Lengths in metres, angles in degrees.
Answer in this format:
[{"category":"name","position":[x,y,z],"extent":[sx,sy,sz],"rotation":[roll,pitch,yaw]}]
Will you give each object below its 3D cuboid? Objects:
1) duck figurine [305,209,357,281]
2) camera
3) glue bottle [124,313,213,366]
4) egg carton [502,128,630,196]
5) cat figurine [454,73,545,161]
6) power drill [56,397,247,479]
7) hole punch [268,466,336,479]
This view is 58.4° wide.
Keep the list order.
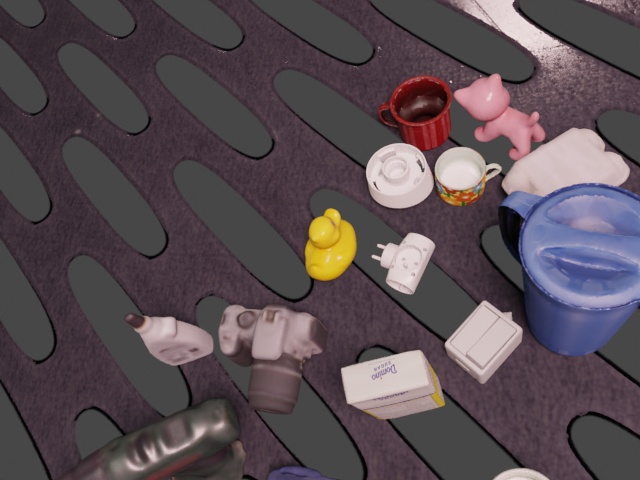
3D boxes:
[{"category":"duck figurine","position":[0.008,0.003,0.843],"extent":[0.077,0.086,0.105],"rotation":[16,71,24]},{"category":"camera","position":[-0.075,0.162,0.785],"extent":[0.143,0.101,0.137],"rotation":[1,66,18]},{"category":"glue bottle","position":[-0.219,0.133,0.802],"extent":[0.078,0.173,0.037],"rotation":[-19,61,8]},{"category":"egg carton","position":[0.336,-0.086,0.793],"extent":[0.150,0.069,0.107],"rotation":[-32,60,1]},{"category":"cat figurine","position":[0.263,-0.190,0.837],"extent":[0.127,0.118,0.067],"rotation":[33,79,28]},{"category":"power drill","position":[-0.187,0.278,0.702],"extent":[0.229,0.209,0.075],"rotation":[-32,60,1]},{"category":"hole punch","position":[-0.024,0.330,0.694],"extent":[0.108,0.091,0.101],"rotation":[1,66,18]}]
